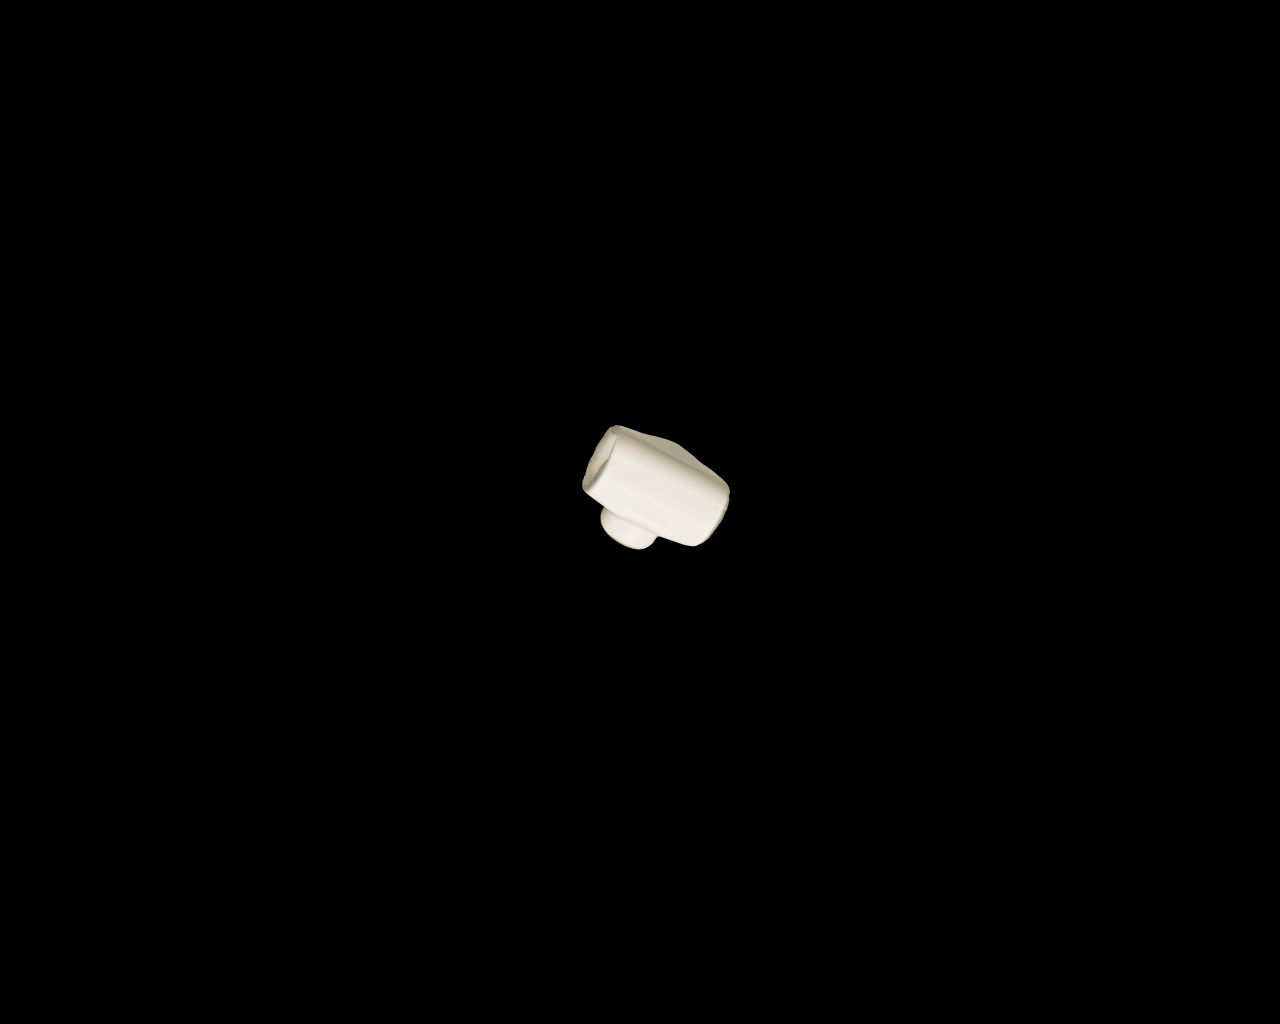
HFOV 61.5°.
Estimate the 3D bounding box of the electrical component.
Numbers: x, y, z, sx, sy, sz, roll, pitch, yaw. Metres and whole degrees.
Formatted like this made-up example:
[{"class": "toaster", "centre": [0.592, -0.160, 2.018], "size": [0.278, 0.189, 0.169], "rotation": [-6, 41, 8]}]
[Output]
[{"class": "electrical component", "centre": [0.001, -0.003, 0.650], "size": [0.077, 0.079, 0.043], "rotation": [26, 30, -17]}]
